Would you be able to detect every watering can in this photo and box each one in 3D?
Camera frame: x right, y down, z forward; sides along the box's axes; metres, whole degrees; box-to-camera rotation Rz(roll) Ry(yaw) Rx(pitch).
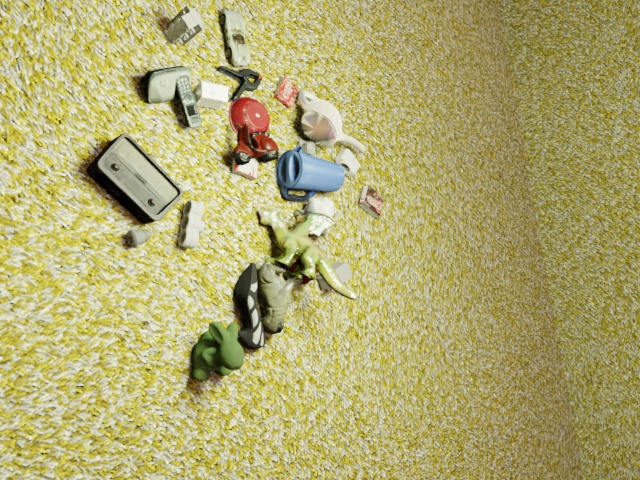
[{"bbox_3d":[0.043,-0.414,1.904,0.345,0.102,0.229,42,32,-16],"label":"watering can"}]

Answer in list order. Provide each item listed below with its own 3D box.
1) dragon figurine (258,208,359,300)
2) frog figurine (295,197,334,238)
[{"bbox_3d":[-0.027,0.014,1.662,0.411,0.120,0.247,24,68,5],"label":"dragon figurine"},{"bbox_3d":[0.006,-0.091,1.814,0.162,0.121,0.138,-35,86,-31],"label":"frog figurine"}]
